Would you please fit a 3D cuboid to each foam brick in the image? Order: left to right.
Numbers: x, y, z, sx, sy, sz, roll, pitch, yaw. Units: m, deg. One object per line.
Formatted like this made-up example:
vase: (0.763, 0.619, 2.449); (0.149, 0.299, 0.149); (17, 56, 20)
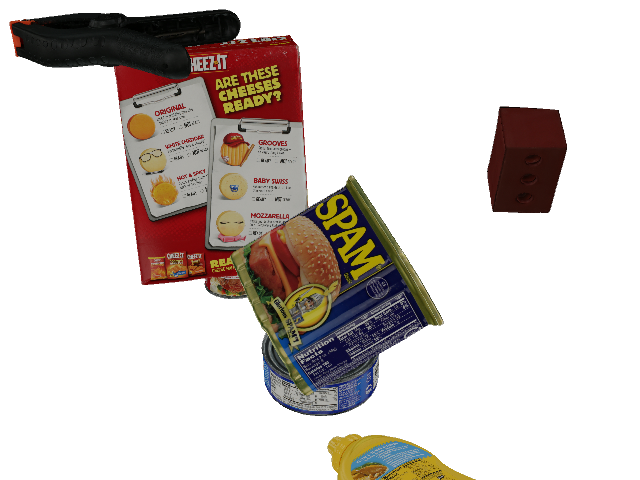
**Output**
foam brick: (0.176, -0.069, 0.918); (0.053, 0.051, 0.078); (2, -43, 0)

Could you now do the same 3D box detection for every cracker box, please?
cracker box: (-0.096, -0.074, 0.990); (0.164, 0.214, 0.072); (-6, 20, -5)

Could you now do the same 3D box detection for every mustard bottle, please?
mustard bottle: (0.072, 0.221, 0.955); (0.096, 0.058, 0.192); (-20, 27, -33)

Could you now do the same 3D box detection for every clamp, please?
clamp: (-0.147, -0.153, 0.803); (0.172, 0.039, 0.120); (11, 23, 21)

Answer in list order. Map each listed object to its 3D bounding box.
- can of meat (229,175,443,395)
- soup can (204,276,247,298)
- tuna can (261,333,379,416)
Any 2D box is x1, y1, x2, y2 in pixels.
can of meat: (0.006, 0.024, 0.585); (0.084, 0.057, 0.102); (-31, 41, 2)
soup can: (-0.101, 0.007, 1.232); (0.068, 0.102, 0.068); (2, 26, -1)
tuna can: (0.001, 0.089, 0.779); (0.086, 0.034, 0.086); (-1, 32, 0)
